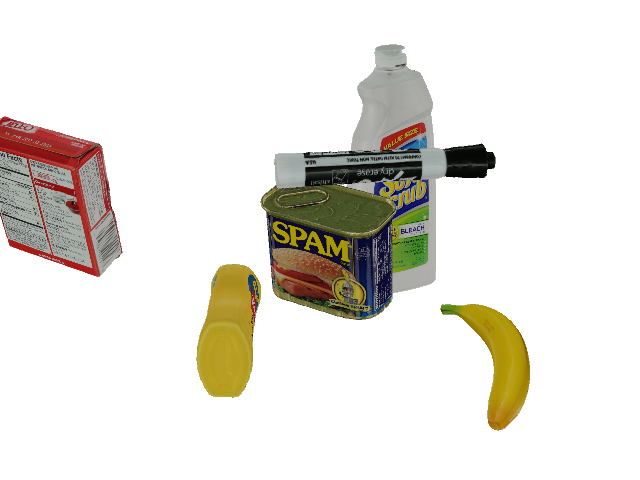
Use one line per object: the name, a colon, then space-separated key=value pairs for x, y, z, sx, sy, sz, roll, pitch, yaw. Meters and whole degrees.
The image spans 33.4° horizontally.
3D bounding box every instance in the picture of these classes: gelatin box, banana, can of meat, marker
gelatin box: x=-0.166 y=-0.027 z=0.661 sx=0.073 sy=0.089 sz=0.030 roll=16 pitch=44 yaw=21
banana: x=0.185 y=0.124 z=1.127 sx=0.069 sy=0.037 sz=0.198 roll=-24 pitch=33 yaw=5
can of meat: x=0.007 y=0.007 z=0.822 sx=0.102 sy=0.084 sz=0.057 roll=16 pitch=37 yaw=27
marker: x=0.036 y=-0.041 z=0.583 sx=0.121 sy=0.020 sz=0.020 roll=-3 pitch=0 yaw=-5

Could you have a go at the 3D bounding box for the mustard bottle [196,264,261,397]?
mustard bottle: x=-0.097 y=0.081 z=1.173 sx=0.058 sy=0.096 sz=0.191 roll=0 pitch=28 yaw=1

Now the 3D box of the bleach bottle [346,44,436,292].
bleach bottle: x=0.067 y=-0.072 z=1.093 sx=0.102 sy=0.251 sz=0.068 roll=-10 pitch=23 yaw=-16
